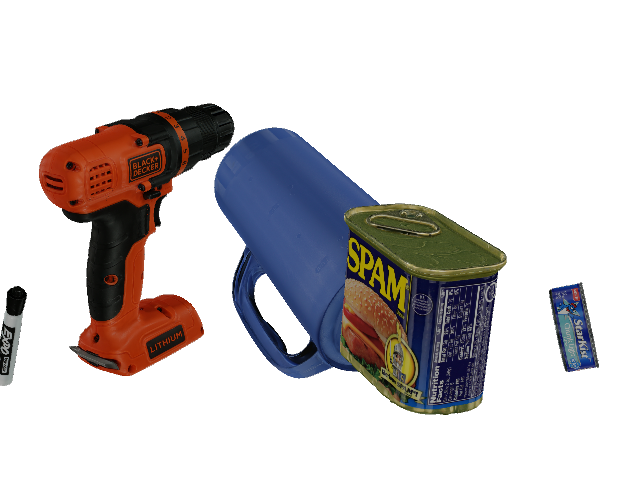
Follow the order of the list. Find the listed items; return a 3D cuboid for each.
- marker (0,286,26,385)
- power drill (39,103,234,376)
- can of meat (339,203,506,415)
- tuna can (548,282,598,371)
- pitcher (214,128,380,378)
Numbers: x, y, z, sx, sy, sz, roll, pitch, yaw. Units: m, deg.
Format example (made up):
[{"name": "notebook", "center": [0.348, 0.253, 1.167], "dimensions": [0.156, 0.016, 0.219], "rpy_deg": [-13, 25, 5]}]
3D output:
[{"name": "marker", "center": [-0.306, 0.094, 1.054], "dimensions": [0.020, 0.121, 0.020], "rpy_deg": [14, 33, -9]}, {"name": "power drill", "center": [-0.131, -0.005, 0.818], "dimensions": [0.057, 0.188, 0.184], "rpy_deg": [15, 26, 34]}, {"name": "can of meat", "center": [0.051, 0.035, 0.576], "dimensions": [0.057, 0.084, 0.102], "rpy_deg": [-6, 22, -24]}, {"name": "tuna can", "center": [0.251, 0.086, 1.059], "dimensions": [0.034, 0.086, 0.086], "rpy_deg": [-12, -3, 13]}, {"name": "pitcher", "center": [-0.009, 0.005, 0.982], "dimensions": [0.149, 0.145, 0.243], "rpy_deg": [-10, 39, -31]}]
